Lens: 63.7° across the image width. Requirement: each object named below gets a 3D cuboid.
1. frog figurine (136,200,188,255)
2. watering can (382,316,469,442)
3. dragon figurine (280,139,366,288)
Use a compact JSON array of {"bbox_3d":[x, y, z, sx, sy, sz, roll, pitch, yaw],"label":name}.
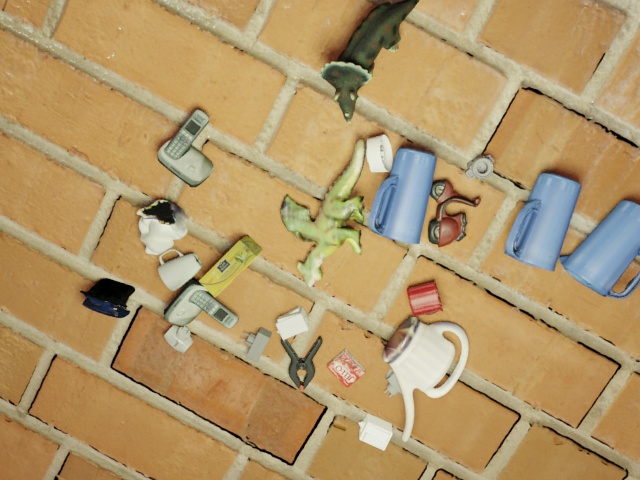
[{"bbox_3d":[-0.442,-0.030,1.456,0.137,0.126,0.155,5,136,-5],"label":"frog figurine"},{"bbox_3d":[0.266,0.363,1.427,0.224,0.103,0.350,37,82,-3],"label":"watering can"},{"bbox_3d":[0.004,-0.071,1.405,0.243,0.123,0.408,3,98,12],"label":"dragon figurine"}]
